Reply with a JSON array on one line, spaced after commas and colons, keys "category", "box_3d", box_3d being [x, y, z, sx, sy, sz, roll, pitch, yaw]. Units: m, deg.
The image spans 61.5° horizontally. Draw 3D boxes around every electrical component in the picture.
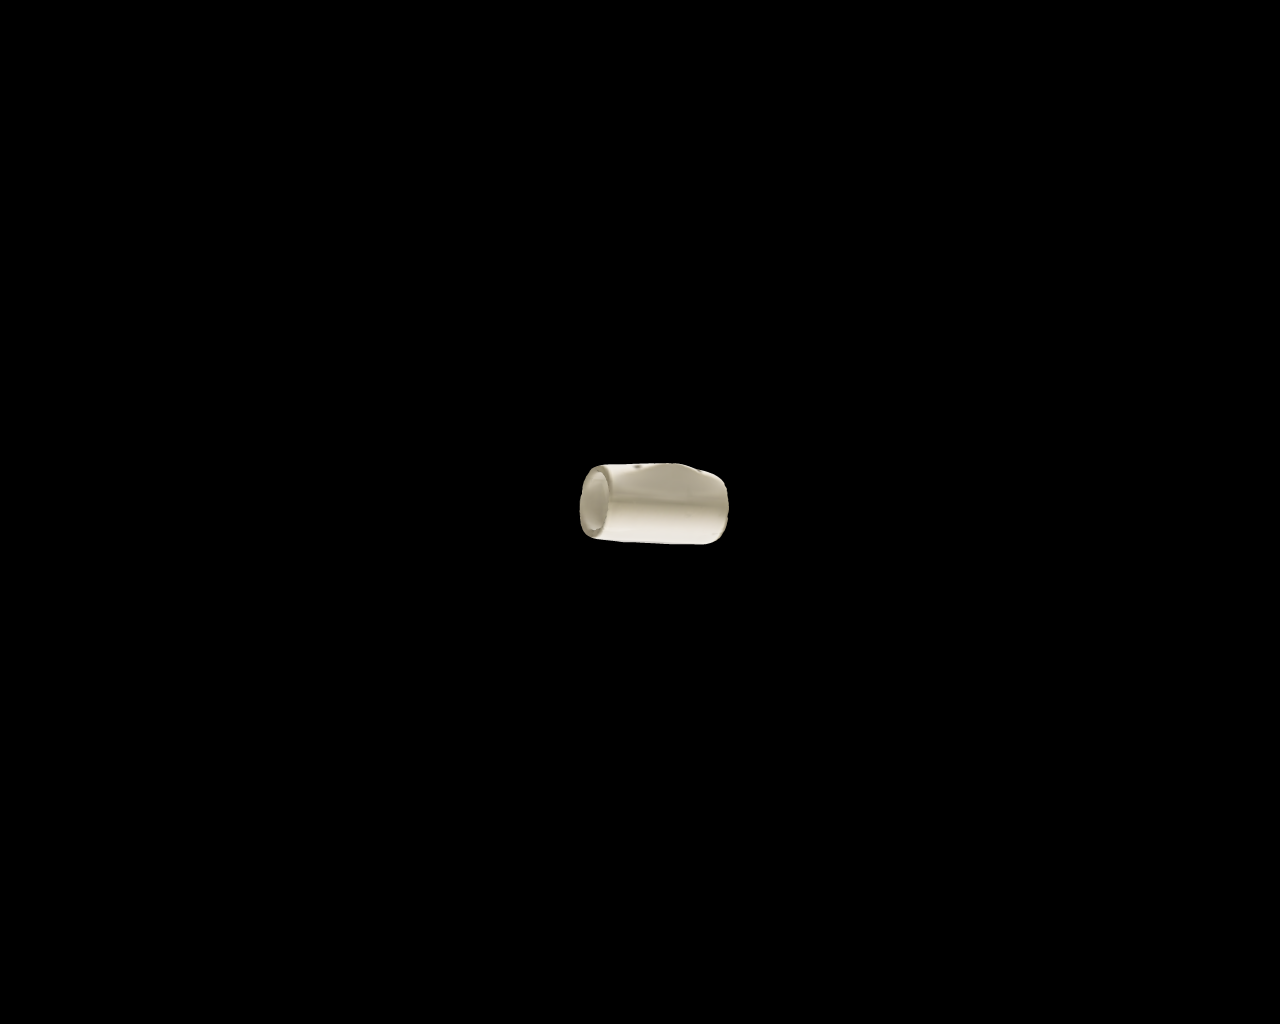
[{"category": "electrical component", "box_3d": [0.001, -0.003, 0.650, 0.077, 0.043, 0.079, 3, -7, -26]}]
